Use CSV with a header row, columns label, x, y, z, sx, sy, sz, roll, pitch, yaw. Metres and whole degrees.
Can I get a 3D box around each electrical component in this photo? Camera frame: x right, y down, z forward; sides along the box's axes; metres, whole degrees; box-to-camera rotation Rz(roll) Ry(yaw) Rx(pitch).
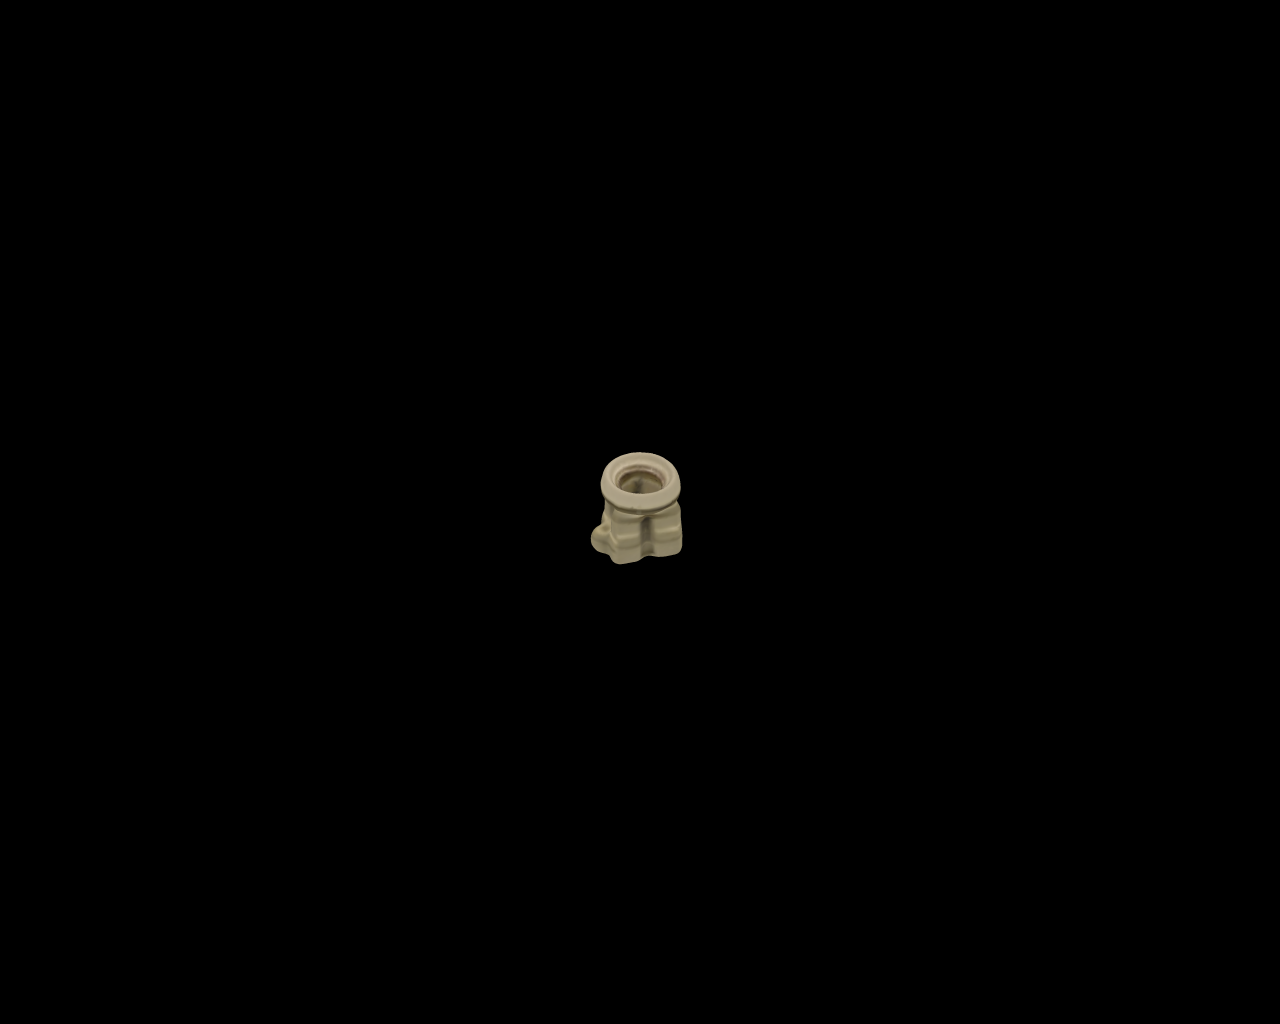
label,x,y,z,sx,sy,sz,roll,pitch,yaw
electrical component,0.001,-0.003,0.650,0.066,0.055,0.048,-10,43,-11
